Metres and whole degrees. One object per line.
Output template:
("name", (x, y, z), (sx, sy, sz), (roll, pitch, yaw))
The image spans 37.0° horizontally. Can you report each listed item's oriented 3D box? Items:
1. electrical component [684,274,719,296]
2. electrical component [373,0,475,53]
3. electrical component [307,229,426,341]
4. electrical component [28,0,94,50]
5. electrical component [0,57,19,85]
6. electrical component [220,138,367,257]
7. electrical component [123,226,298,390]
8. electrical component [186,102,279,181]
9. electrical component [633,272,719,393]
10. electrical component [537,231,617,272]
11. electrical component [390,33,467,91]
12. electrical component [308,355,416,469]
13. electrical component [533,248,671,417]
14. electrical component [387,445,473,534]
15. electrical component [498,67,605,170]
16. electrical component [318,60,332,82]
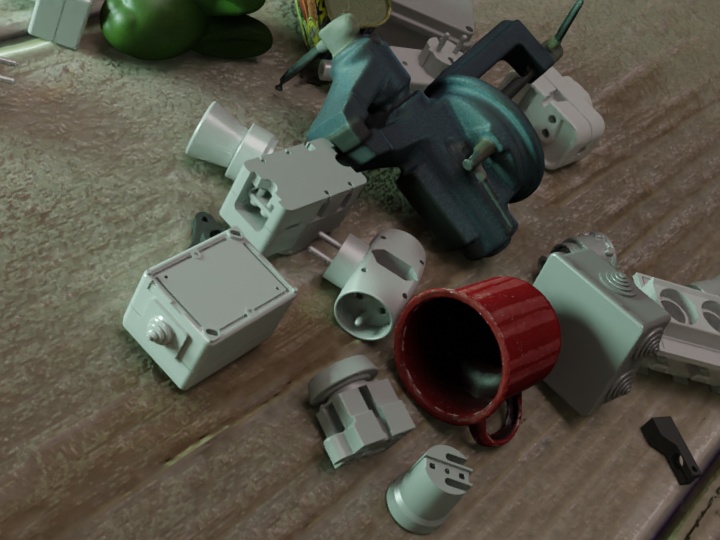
("electrical component", (0.309, 0.025, 0.937), (0.065, 0.044, 0.044), (-10, 57, -33))
("electrical component", (0.046, -0.236, 1.001), (0.113, 0.057, 0.078), (19, 43, -16))
("electrical component", (0.000, 0.000, 0.761), (0.079, 0.043, 0.077), (32, 42, -2))
("electrical component", (-0.239, -0.220, 0.812), (0.076, 0.047, 0.083), (17, 44, -19))
("electrical component", (-0.269, -0.142, 0.720), (0.077, 0.047, 0.065), (12, 46, -23))
("electrical component", (-0.049, -0.049, 0.764), (0.050, 0.055, 0.089), (46, 40, 16))
("electrical component", (-0.098, 0.027, 0.660), (0.061, 0.061, 0.096), (45, 43, 12))
("electrical component", (-0.093, -0.091, 0.786), (0.055, 0.045, 0.045), (29, 42, -6))
("electrical component", (0.272, 0.056, 0.867), (0.121, 0.063, 0.078), (15, 45, -20))
("electrical component", (0.175, -0.006, 0.878), (0.062, 0.048, 0.048), (-6, 55, -28))
("electrical component", (0.067, -0.178, 0.946), (0.083, 0.075, 0.047), (0, 51, -32))
("electrical component", (-0.002, 0.087, 0.677), (0.066, 0.048, 0.055), (-13, 67, -39))
("electrical component", (0.165, 0.043, 0.783), (0.048, 0.099, 0.100), (-14, 48, -45))
("electrical component", (0.044, 0.134, 0.661), (0.040, 0.046, 0.040), (18, 44, -18))
("electrical component", (0.177, -0.145, 1.001), (0.059, 0.053, 0.095), (-22, 66, -43))
("electrical component", (-0.004, -0.167, 0.916), (0.062, 0.048, 0.048), (2, 50, -21))
